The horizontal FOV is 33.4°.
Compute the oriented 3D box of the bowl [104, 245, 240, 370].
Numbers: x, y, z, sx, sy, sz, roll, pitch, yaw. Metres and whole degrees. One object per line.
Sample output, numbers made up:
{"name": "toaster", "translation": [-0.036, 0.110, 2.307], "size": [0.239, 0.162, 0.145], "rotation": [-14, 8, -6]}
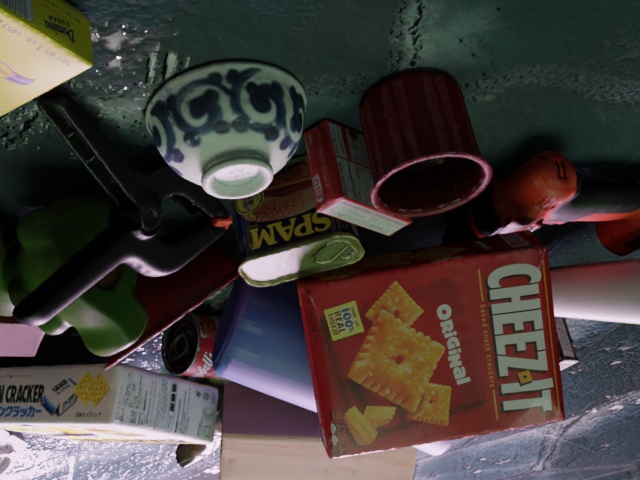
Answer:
{"name": "bowl", "translation": [-0.141, 0.048, 0.958], "size": [0.162, 0.055, 0.162], "rotation": [-35, -179, 0]}

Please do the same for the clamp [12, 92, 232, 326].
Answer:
{"name": "clamp", "translation": [-0.144, -0.029, 0.814], "size": [0.036, 0.164, 0.209], "rotation": [12, -168, 35]}

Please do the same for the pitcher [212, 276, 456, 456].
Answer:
{"name": "pitcher", "translation": [0.020, 0.118, 1.041], "size": [0.242, 0.145, 0.149], "rotation": [19, 104, -10]}

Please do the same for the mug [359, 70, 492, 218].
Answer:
{"name": "mug", "translation": [0.077, -0.069, 0.822], "size": [0.093, 0.081, 0.117], "rotation": [-11, 154, -1]}

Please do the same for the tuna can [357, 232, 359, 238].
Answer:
{"name": "tuna can", "translation": [-0.006, 0.001, 0.986], "size": [0.086, 0.034, 0.086], "rotation": [-9, 154, -4]}

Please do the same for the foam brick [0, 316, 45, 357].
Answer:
{"name": "foam brick", "translation": [-0.287, 0.071, 1.001], "size": [0.052, 0.051, 0.078], "rotation": [4, 150, -25]}

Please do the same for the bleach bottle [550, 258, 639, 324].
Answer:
{"name": "bleach bottle", "translation": [0.261, 0.052, 1.084], "size": [0.102, 0.068, 0.251], "rotation": [-2, 179, -39]}

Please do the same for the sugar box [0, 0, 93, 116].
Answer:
{"name": "sugar box", "translation": [-0.239, -0.107, 0.670], "size": [0.176, 0.048, 0.093], "rotation": [-25, 151, 24]}

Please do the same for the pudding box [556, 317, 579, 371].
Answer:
{"name": "pudding box", "translation": [0.240, 0.123, 1.261], "size": [0.114, 0.090, 0.039], "rotation": [-31, 150, 33]}

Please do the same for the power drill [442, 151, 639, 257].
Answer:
{"name": "power drill", "translation": [0.227, -0.021, 1.004], "size": [0.187, 0.057, 0.185], "rotation": [1, 159, -25]}

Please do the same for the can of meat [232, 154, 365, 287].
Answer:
{"name": "can of meat", "translation": [-0.021, -0.018, 0.885], "size": [0.102, 0.084, 0.057], "rotation": [-15, 153, 10]}

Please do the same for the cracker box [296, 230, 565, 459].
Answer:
{"name": "cracker box", "translation": [0.096, 0.091, 0.931], "size": [0.213, 0.164, 0.072], "rotation": [-9, -167, -1]}

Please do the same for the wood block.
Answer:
{"name": "wood block", "translation": [-0.005, 0.220, 1.163], "size": [0.206, 0.091, 0.090], "rotation": [3, 119, -5]}

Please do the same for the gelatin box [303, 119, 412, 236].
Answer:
{"name": "gelatin box", "translation": [0.030, -0.049, 0.855], "size": [0.089, 0.073, 0.030], "rotation": [16, 143, -43]}

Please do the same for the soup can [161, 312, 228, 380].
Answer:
{"name": "soup can", "translation": [-0.108, 0.114, 1.137], "size": [0.102, 0.068, 0.069], "rotation": [12, 146, -40]}
